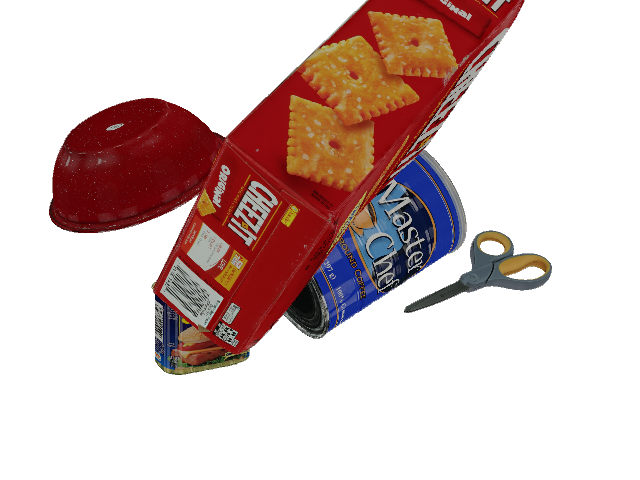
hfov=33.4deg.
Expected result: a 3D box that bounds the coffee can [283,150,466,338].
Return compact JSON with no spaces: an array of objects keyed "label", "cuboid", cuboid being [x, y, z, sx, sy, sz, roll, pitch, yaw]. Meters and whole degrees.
[{"label":"coffee can","cuboid":[0.028,-0.003,0.834,0.140,0.103,0.103,-31,13,-22]}]

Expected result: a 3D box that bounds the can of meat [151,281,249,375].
[{"label":"can of meat","cuboid":[-0.119,0.084,1.086,0.101,0.084,0.058,-7,20,-30]}]

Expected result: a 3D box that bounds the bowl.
[{"label":"bowl","cuboid":[-0.159,-0.072,0.884,0.162,0.055,0.162,-14,30,9]}]

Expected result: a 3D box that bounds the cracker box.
[{"label":"cracker box","cuboid":[0.011,-0.052,0.602,0.213,0.072,0.164,-48,-4,-35]}]

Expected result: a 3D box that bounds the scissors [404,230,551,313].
[{"label":"scissors","cuboid":[0.148,0.030,1.095,0.201,0.016,0.096,-7,41,-29]}]
